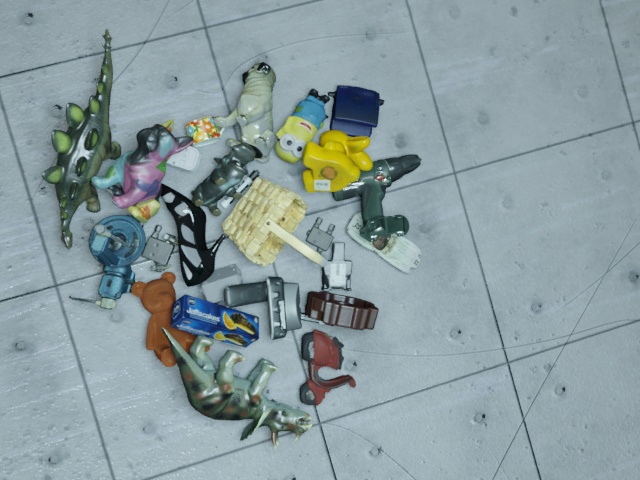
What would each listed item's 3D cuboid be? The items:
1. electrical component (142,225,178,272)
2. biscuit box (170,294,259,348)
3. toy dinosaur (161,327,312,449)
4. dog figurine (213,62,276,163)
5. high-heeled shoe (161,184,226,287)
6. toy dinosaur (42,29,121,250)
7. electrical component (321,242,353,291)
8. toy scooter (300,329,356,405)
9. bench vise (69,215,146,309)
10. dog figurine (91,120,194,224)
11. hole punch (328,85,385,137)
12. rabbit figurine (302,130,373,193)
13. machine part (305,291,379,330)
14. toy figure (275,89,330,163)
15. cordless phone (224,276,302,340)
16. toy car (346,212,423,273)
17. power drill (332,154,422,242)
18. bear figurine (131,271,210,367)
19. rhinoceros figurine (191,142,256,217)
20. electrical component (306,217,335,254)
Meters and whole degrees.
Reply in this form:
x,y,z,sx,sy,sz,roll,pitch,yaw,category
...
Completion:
x,y,z,sx,sy,sz,roll,pitch,yaw,category
-0.373,0.025,1.259,0.078,0.045,0.102,28,87,-7,electrical component
-0.234,0.184,1.211,0.202,0.059,0.063,24,46,-34,biscuit box
-0.207,0.335,1.186,0.404,0.131,0.192,28,77,-28,toy dinosaur
-0.138,-0.300,1.270,0.121,0.172,0.190,13,59,27,dog figurine
-0.322,-0.012,1.238,0.249,0.086,0.145,40,93,20,high-heeled shoe
-0.508,-0.209,1.171,0.105,0.198,0.471,12,90,-9,toy dinosaur
0.040,0.065,1.299,0.075,0.048,0.119,-3,90,-6,electrical component
0.021,0.303,1.283,0.135,0.075,0.183,1,93,-6,toy scooter
-0.454,0.034,1.165,0.129,0.240,0.223,21,72,-2,bench vise
-0.368,-0.157,1.178,0.219,0.191,0.109,-45,69,-4,dog figurine
0.086,-0.313,1.287,0.142,0.092,0.115,8,85,-2,hole punch
0.038,-0.202,1.246,0.162,0.173,0.121,-6,129,9,rabbit figurine
0.048,0.163,1.241,0.179,0.179,0.056,12,91,-6,machine part
-0.040,-0.266,1.278,0.082,0.089,0.180,24,78,8,toy figure
-0.135,0.158,1.217,0.184,0.089,0.146,-2,88,-47,cordless phone
0.157,0.007,1.307,0.202,0.056,0.073,33,87,-4,toy car
0.148,-0.105,1.256,0.232,0.085,0.207,-12,59,1,power drill
-0.344,0.174,1.225,0.120,0.132,0.195,-15,96,-36,bear figurine
-0.219,-0.142,1.238,0.073,0.112,0.190,32,116,-34,rhinoceros figurine
-0.003,-0.004,1.308,0.063,0.021,0.094,27,88,-5,electrical component
